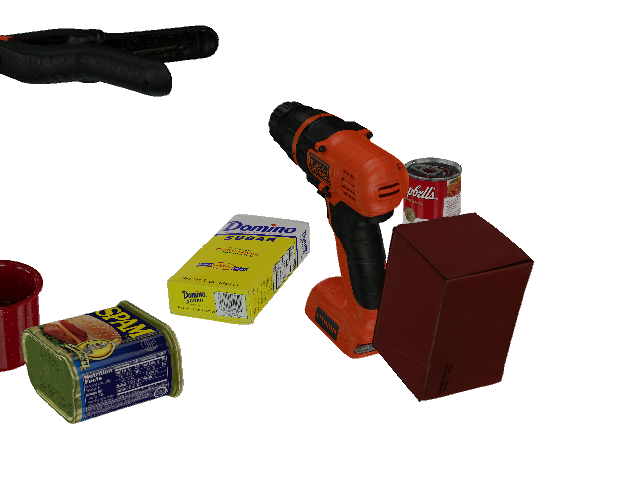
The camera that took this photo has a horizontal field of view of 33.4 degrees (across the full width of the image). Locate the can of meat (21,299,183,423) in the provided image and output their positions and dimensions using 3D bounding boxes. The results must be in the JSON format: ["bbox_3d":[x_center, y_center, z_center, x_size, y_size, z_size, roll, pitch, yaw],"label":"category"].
[{"bbox_3d":[-0.163,0.089,0.790,0.083,0.057,0.102,-14,21,-33],"label":"can of meat"}]

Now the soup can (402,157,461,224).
[{"bbox_3d":[0.131,-0.039,1.259,0.068,0.102,0.068,-1,25,0],"label":"soup can"}]

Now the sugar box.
[{"bbox_3d":[-0.083,0.026,1.141,0.093,0.048,0.176,7,29,18],"label":"sugar box"}]

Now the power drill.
[{"bbox_3d":[0.013,-0.012,0.878,0.057,0.188,0.185,-18,30,-20],"label":"power drill"}]

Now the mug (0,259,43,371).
[{"bbox_3d":[-0.325,0.083,1.058,0.093,0.081,0.117,8,30,4],"label":"mug"}]

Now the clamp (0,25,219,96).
[{"bbox_3d":[-0.163,-0.141,0.803,0.172,0.039,0.120,10,22,19],"label":"clamp"}]

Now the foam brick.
[{"bbox_3d":[0.065,0.033,0.539,0.052,0.078,0.051,-9,36,-26],"label":"foam brick"}]
